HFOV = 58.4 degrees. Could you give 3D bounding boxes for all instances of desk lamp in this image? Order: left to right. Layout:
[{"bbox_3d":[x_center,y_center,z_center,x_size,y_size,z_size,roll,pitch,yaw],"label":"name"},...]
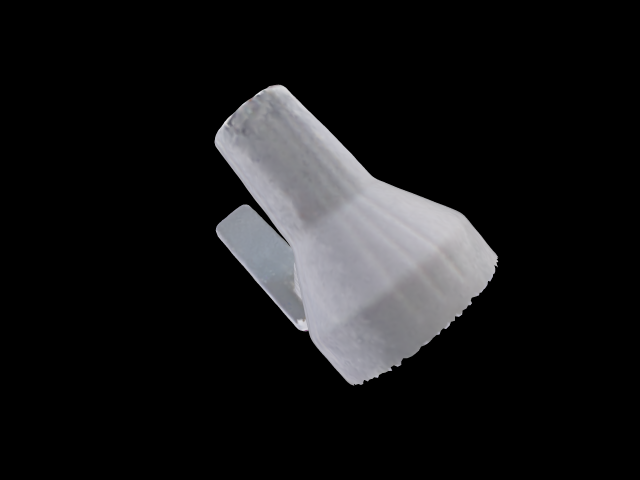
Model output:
[{"bbox_3d":[0.004,0.001,0.400,0.118,0.213,0.203,-41,74,-14],"label":"desk lamp"}]
